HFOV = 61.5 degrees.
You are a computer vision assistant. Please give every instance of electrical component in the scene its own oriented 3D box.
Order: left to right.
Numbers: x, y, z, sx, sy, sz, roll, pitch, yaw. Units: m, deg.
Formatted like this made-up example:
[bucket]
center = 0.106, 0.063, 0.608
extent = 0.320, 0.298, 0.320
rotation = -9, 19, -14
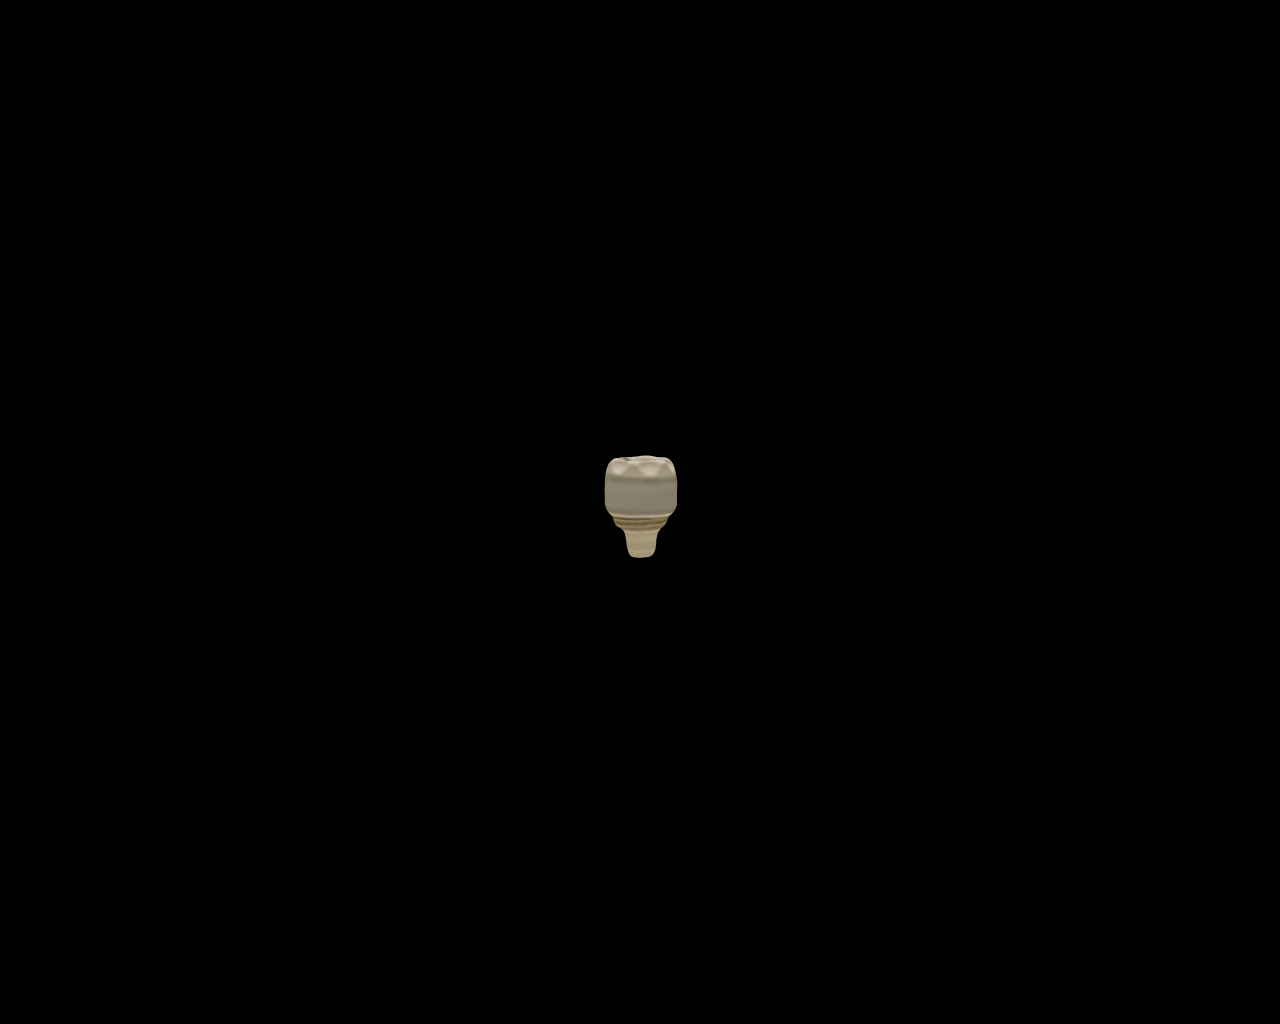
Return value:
[electrical component]
center = 0.001, -0.003, 0.650
extent = 0.043, 0.062, 0.043
rotation = 0, 9, 0
